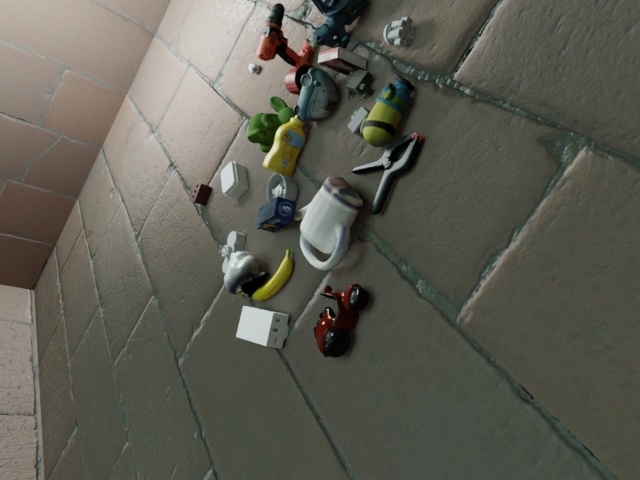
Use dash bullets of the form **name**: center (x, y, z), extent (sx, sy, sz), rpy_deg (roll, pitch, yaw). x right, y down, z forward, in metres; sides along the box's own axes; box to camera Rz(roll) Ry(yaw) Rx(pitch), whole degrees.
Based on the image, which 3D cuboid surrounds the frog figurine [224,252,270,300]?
- **frog figurine**: center (-0.242, 0.087, 1.545), extent (0.162, 0.123, 0.134), rpy_deg (50, 133, 35)

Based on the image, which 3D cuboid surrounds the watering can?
- **watering can**: center (0.004, -0.067, 1.341), extent (0.222, 0.103, 0.354), rpy_deg (-60, 31, 16)
